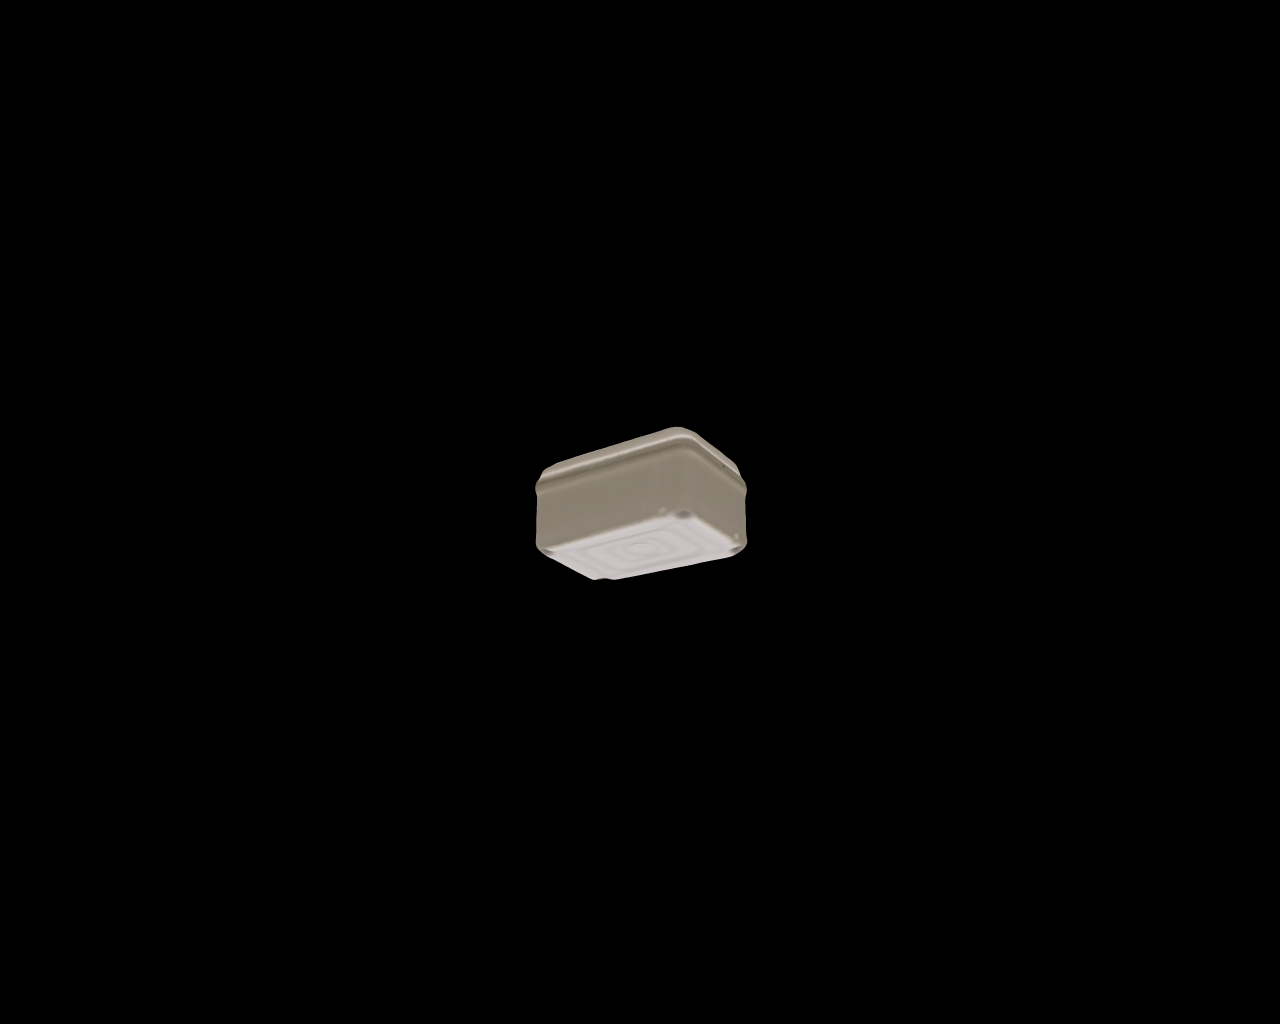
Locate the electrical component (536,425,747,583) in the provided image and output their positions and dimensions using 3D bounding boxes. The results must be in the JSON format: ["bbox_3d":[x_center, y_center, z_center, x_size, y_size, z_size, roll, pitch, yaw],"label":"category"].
[{"bbox_3d":[0.001,-0.003,0.650,0.113,0.057,0.078,-14,-27,29],"label":"electrical component"}]
